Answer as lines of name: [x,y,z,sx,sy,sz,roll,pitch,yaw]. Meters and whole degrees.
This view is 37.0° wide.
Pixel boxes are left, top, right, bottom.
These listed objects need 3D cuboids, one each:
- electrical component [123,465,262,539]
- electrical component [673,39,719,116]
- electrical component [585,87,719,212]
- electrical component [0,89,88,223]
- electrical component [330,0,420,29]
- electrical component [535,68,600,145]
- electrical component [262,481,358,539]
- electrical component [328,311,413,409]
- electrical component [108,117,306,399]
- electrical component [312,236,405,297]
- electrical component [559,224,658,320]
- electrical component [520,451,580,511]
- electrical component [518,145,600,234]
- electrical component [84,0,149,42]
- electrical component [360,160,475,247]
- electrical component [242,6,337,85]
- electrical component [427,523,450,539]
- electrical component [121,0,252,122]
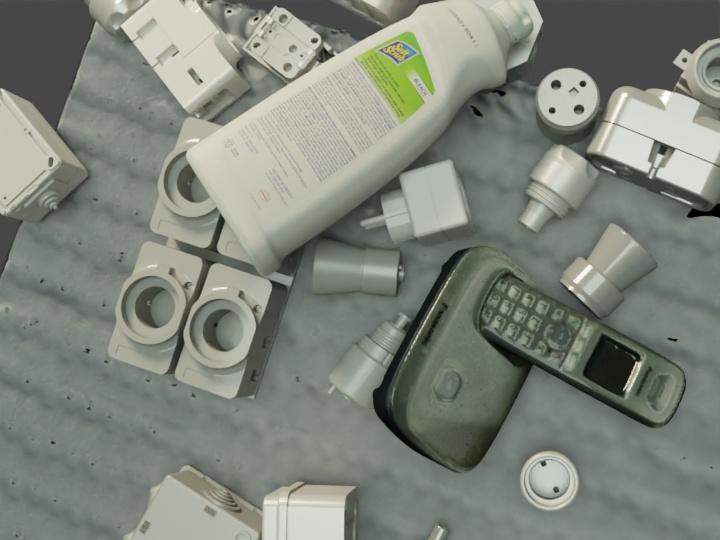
electrical component: [-0.121,0.205,0.791,0.100,0.048,0.099,30,91,11]
electrical component: [0.251,-0.133,0.750,0.066,0.055,0.048,38,92,11]
electrical component: [0.214,-0.088,0.753,0.095,0.054,0.059,25,90,11]
electrical component: [-0.260,-0.082,0.835,0.062,0.061,0.096,-42,80,5]
electrical component: [-0.008,-0.230,0.794,0.113,0.078,0.057,30,94,11]
electrical component: [0.148,-0.116,0.767,0.045,0.055,0.045,-1,85,10]
electrical component: [-0.035,0.210,0.761,0.057,0.078,0.113,0,85,7]
electrical component: [0.011,0.065,0.784,0.040,0.040,0.078,36,92,11]
electrical component: [-0.105,-0.009,0.801,0.105,0.060,0.186,18,88,11]
electrical component: [0.000,0.000,0.792,0.065,0.044,0.044,6,86,6]
electrical component: [0.174,0.002,0.758,0.045,0.045,0.055,45,94,11]
electrical component: [0.133,0.146,0.752,0.040,0.046,0.040,-1,85,10]
electrical component: [0.138,-0.055,0.770,0.043,0.043,0.062,37,94,11]
electrical component: [-0.195,-0.213,0.845,0.062,0.043,0.043,44,94,12]
electrical component: [0.038,-0.042,0.775,0.077,0.066,0.047,-15,83,9]
electrical component: [-0.049,-0.161,0.803,0.081,0.064,0.042,39,92,11]
electrical component: [0.046,0.211,0.768,0.035,0.035,0.061,25,87,11]
electrical component: [-0.129,-0.166,0.825,0.056,0.050,0.089,-39,80,5]
